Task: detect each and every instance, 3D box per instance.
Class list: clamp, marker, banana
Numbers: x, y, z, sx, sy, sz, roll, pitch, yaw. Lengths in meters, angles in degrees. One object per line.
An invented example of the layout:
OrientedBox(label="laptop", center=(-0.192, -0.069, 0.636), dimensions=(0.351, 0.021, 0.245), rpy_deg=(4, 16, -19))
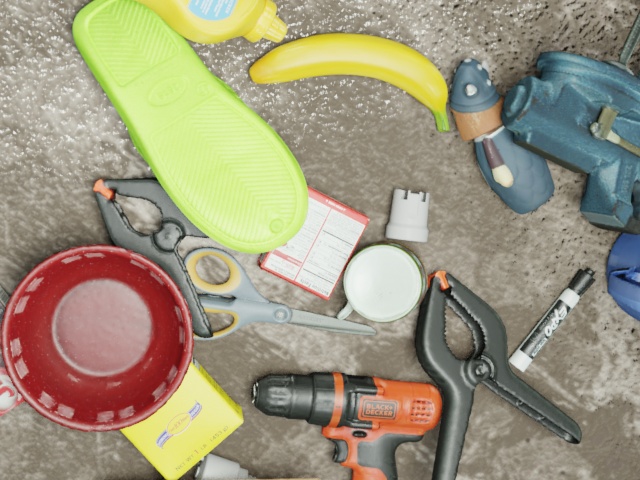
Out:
OrientedBox(label="clamp", center=(0.138, 0.133, 1.005), dimensions=(0.164, 0.036, 0.210), rpy_deg=(-26, 86, -23))
OrientedBox(label="marker", center=(0.229, 0.077, 1.049), dimensions=(0.020, 0.020, 0.121), rpy_deg=(38, 92, -12))
OrientedBox(label="clamp", center=(-0.135, 0.008, 0.965), dimensions=(0.171, 0.039, 0.120), rpy_deg=(26, 85, 1))
OrientedBox(label="banana", center=(0.037, -0.154, 0.977), dimensions=(0.197, 0.037, 0.069), rpy_deg=(14, 95, -10))

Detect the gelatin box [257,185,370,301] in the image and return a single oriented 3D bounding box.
OrientedBox(label="gelatin box", center=(-0.007, 0.001, 0.998), dimensions=(0.073, 0.030, 0.089), rpy_deg=(26, 94, -13))

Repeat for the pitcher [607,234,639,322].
OrientedBox(label="pitcher", center=(0.340, 0.044, 0.946), dimensions=(0.145, 0.243, 0.149), rpy_deg=(-42, 102, -1))

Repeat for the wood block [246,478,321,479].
OrientedBox(label="wood block", center=(-0.099, 0.275, 0.952), dimensions=(0.206, 0.090, 0.090), rpy_deg=(-3, 119, 12))

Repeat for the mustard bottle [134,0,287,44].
OrientedBox(label="mustard bottle", center=(-0.109, -0.225, 0.921), dimensions=(0.191, 0.058, 0.096), rpy_deg=(27, 67, -27))

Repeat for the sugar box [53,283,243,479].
OrientedBox(label="sugar box", center=(-0.162, 0.129, 0.985), dimensions=(0.093, 0.048, 0.176), rpy_deg=(-41, 103, -1))

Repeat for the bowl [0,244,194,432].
OrientedBox(label="bowl", center=(-0.190, 0.081, 0.925), dimensions=(0.162, 0.055, 0.162), rpy_deg=(-1, 97, -6))

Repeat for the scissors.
OrientedBox(label="scissors", center=(-0.046, 0.051, 1.006), dimensions=(0.201, 0.016, 0.096), rpy_deg=(-4, 96, -11))

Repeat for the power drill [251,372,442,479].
OrientedBox(label="power drill", center=(0.018, 0.219, 1.019), dimensions=(0.184, 0.057, 0.188), rpy_deg=(6, 97, -9))

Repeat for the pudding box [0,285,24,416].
OrientedBox(label="pudding box", center=(-0.302, 0.101, 0.962), dimensions=(0.090, 0.039, 0.113), rpy_deg=(-33, 100, 2))
